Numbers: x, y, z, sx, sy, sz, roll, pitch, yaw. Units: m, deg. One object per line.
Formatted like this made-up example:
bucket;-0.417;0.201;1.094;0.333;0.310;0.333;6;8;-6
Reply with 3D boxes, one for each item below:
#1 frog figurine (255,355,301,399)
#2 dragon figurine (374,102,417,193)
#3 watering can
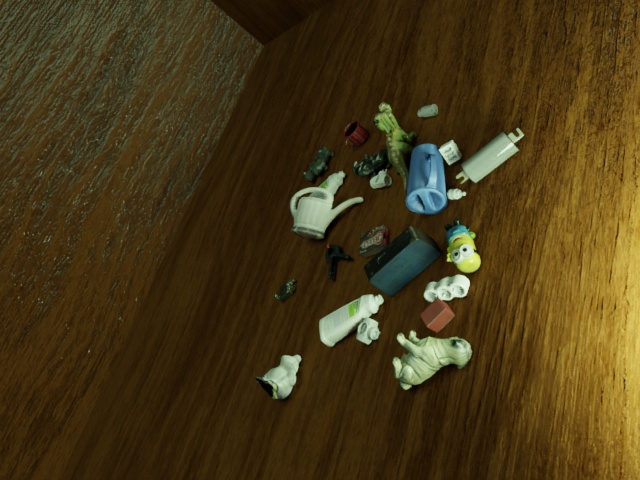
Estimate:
frog figurine;-0.129;0.484;1.841;0.162;0.122;0.136;-34;6;-36
dragon figurine;0.267;-0.373;1.937;0.121;0.239;0.421;-29;39;30
watering can;0.007;-0.108;2.149;0.348;0.103;0.226;10;81;34
